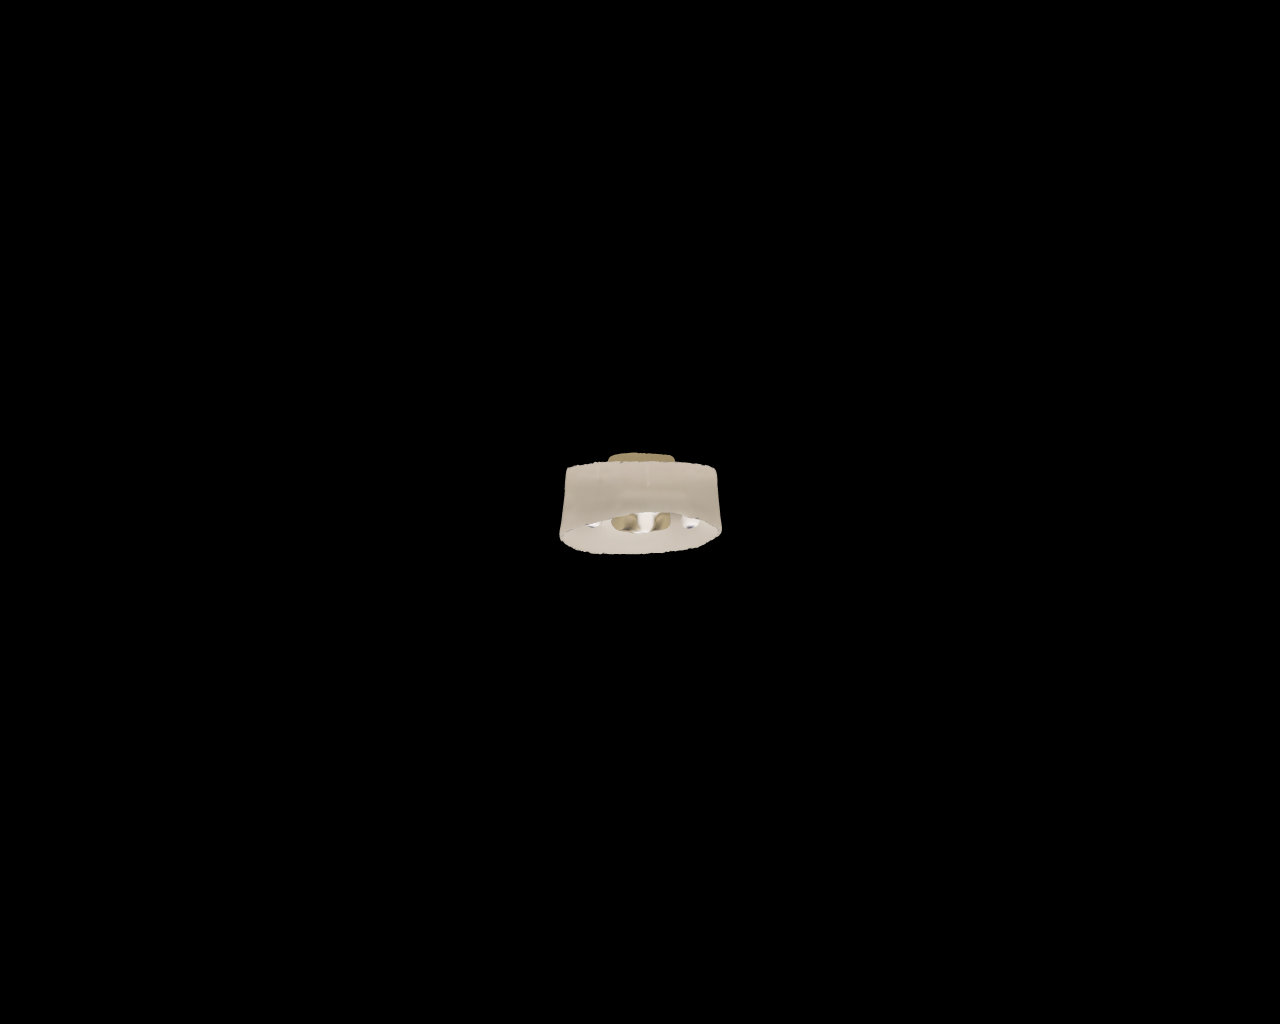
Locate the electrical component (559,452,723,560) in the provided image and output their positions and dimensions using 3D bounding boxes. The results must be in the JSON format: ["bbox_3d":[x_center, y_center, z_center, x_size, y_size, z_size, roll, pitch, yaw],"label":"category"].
[{"bbox_3d":[0.001,-0.003,0.650,0.099,0.064,0.099,0,-2,0],"label":"electrical component"}]
